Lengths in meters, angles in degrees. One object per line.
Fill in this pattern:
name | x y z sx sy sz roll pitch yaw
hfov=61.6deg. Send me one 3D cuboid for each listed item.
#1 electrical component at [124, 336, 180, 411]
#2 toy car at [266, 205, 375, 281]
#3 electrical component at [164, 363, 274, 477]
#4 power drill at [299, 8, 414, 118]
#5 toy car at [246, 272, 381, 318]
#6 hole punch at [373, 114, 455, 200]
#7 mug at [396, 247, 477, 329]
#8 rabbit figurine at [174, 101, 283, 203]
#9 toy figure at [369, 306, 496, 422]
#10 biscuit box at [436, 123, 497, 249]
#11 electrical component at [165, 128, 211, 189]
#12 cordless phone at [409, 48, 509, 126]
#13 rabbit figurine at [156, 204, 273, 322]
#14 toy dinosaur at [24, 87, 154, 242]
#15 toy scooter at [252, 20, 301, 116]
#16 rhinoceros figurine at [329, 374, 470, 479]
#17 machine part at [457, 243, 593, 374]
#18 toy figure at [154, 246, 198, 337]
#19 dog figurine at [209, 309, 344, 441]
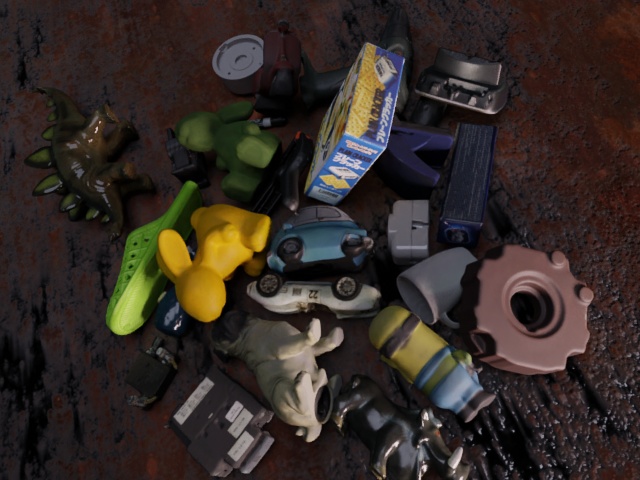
electrical component | -0.255 0.204 0.814 0.078 0.045 0.102 29 75 22
toy car | -0.002 -0.002 0.815 0.162 0.109 0.103 -11 66 7
electrical component | -0.133 0.259 0.754 0.134 0.058 0.115 36 80 25
power drill | 0.065 -0.312 0.969 0.207 0.086 0.232 -3 67 3
toy car | -0.011 0.084 0.796 0.202 0.073 0.056 0 70 13
hole punch | 0.136 -0.118 0.830 0.116 0.142 0.092 14 73 7
mug | 0.182 0.064 0.759 0.107 0.080 0.110 -34 57 -15
rabbit figurine | -0.153 -0.173 0.906 0.170 0.121 0.159 26 46 -1
toy figure | 0.145 0.159 0.717 0.082 0.089 0.180 -40 60 -12
biscuit box | 0.222 -0.085 0.809 0.063 0.059 0.203 10 56 16
electrical component | -0.240 -0.152 0.963 0.048 0.074 0.119 -19 60 5
cordless phone | 0.216 -0.209 0.890 0.147 0.088 0.184 23 84 21
rabbit figurine | -0.163 0.032 0.793 0.162 0.122 0.173 23 62 -9
toy dinosaur | -0.445 -0.164 1.002 0.199 0.105 0.472 -30 58 2
toy scooter | -0.074 -0.295 0.927 0.075 0.184 0.135 2 89 -14
rhinoceros figurine | 0.100 0.255 0.698 0.190 0.073 0.112 35 67 27
machine part | 0.269 0.089 0.706 0.179 0.056 0.179 3 73 -9
toy figure | -0.212 0.076 0.857 0.058 0.064 0.154 -11 50 50
dog figurine | -0.076 0.185 0.764 0.191 0.121 0.172 -4 60 27
